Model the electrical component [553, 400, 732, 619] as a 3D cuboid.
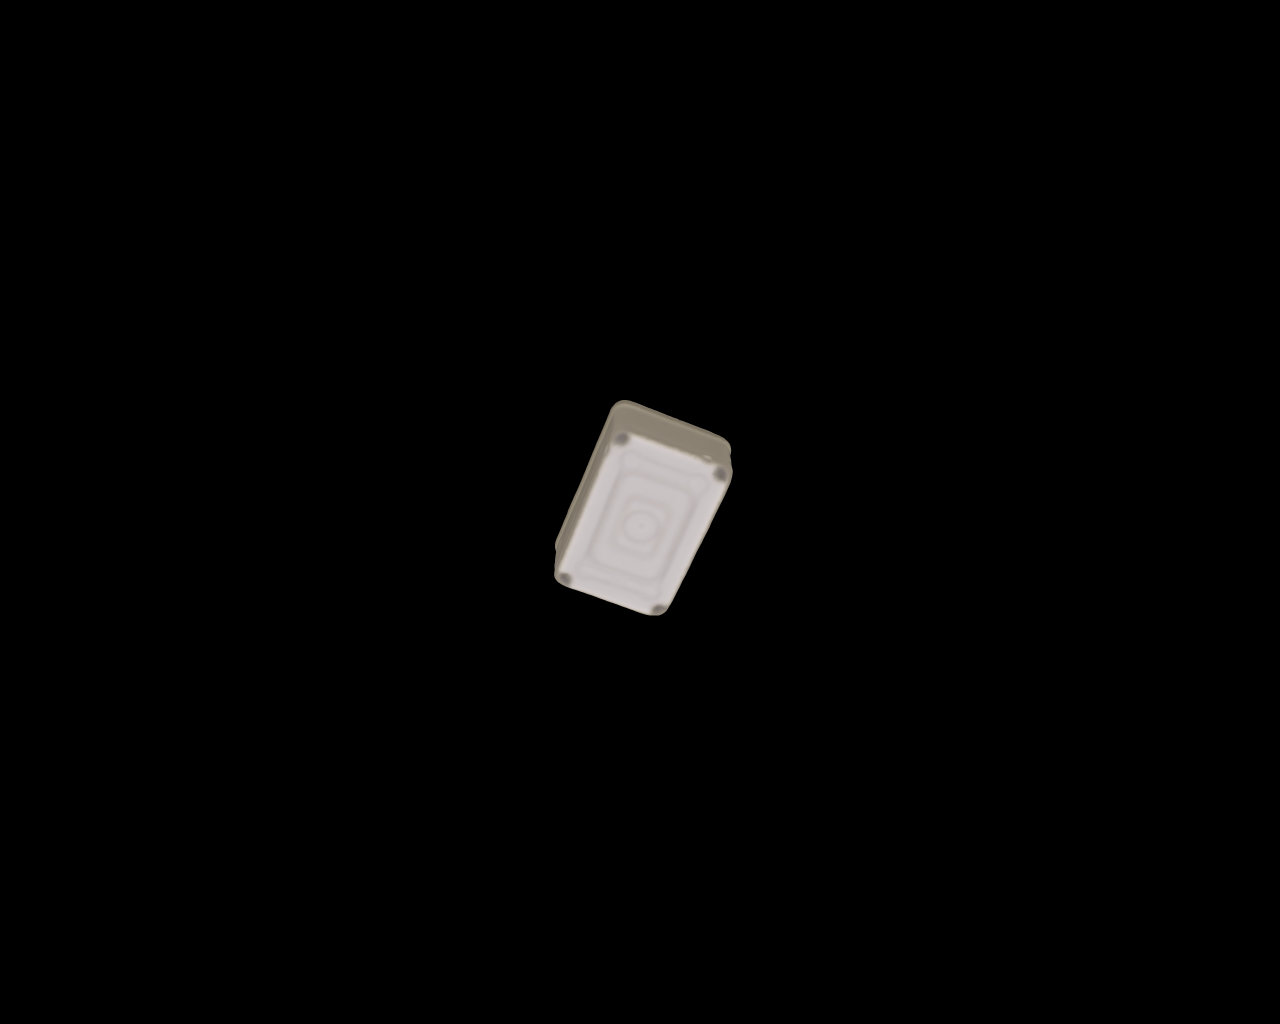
[{"bbox_3d":[0.001,-0.003,0.650,0.078,0.113,0.057,20,24,-9],"label":"electrical component"}]
